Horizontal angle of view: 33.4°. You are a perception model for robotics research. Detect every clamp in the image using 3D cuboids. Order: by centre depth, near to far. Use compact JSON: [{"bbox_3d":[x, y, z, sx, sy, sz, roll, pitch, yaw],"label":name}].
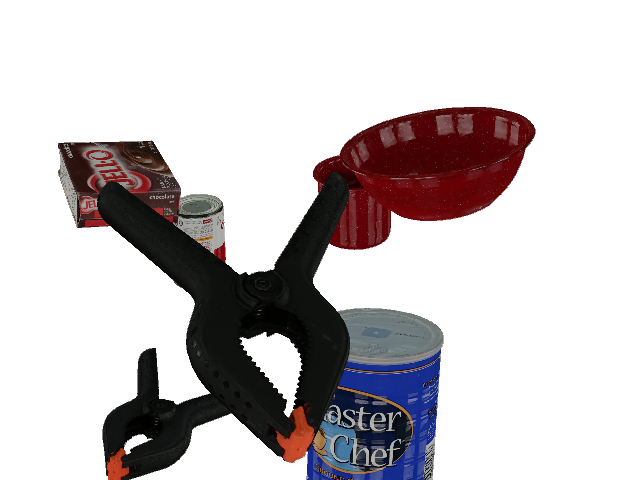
[{"bbox_3d":[-0.048,0.034,0.632,0.164,0.210,0.036,1,-43,-13],"label":"clamp"},{"bbox_3d":[-0.155,0.159,0.991,0.120,0.039,0.171,18,29,25],"label":"clamp"}]

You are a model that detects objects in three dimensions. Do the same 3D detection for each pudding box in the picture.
[{"bbox_3d":[-0.182,-0.052,0.951,0.089,0.039,0.114,-3,26,-22],"label":"pudding box"}]

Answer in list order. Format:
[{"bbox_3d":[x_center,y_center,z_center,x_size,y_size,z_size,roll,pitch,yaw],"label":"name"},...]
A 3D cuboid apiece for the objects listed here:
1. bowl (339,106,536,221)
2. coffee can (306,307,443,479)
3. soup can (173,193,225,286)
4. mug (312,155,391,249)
[{"bbox_3d":[0.100,-0.060,0.890,0.162,0.055,0.162,-10,24,4],"label":"bowl"},{"bbox_3d":[0.041,0.136,0.836,0.103,0.140,0.103,2,16,-1],"label":"coffee can"},{"bbox_3d":[-0.152,0.001,1.320,0.068,0.102,0.068,0,26,0],"label":"soup can"},{"bbox_3d":[0.046,-0.047,1.218,0.093,0.081,0.117,19,36,32],"label":"mug"}]
